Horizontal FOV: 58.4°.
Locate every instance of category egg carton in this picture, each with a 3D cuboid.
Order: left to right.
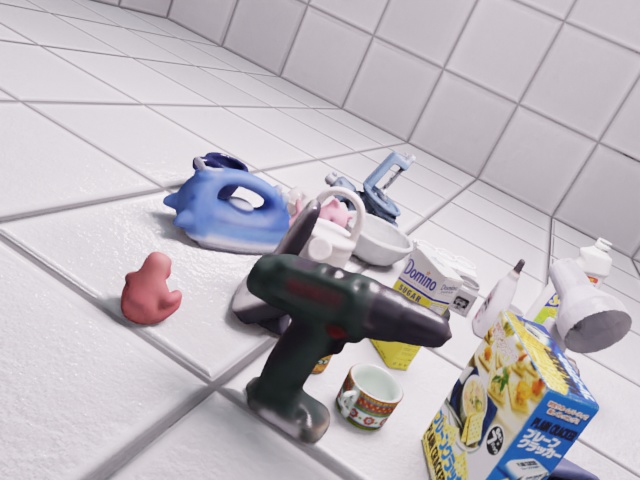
[{"bbox_3d":[-0.010,-0.069,1.296,0.151,0.069,0.107,4,29,-43],"label":"egg carton"}]

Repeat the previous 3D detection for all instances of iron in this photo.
[{"bbox_3d":[-0.138,-0.061,1.032,0.259,0.141,0.118,10,25,-35],"label":"iron"}]

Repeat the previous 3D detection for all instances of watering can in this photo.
[{"bbox_3d":[0.011,0.004,0.968,0.101,0.194,0.172,18,22,-18],"label":"watering can"}]

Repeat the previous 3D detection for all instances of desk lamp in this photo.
[{"bbox_3d":[0.451,0.153,1.080,0.118,0.213,0.203,17,22,-21],"label":"desk lamp"}]

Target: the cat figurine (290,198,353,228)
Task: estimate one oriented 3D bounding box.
[{"bbox_3d":[-0.001,-0.042,1.174,0.128,0.117,0.067,23,21,-5],"label":"cat figurine"}]

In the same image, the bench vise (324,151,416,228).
[{"bbox_3d":[0.123,-0.125,1.369,0.208,0.219,0.121,17,22,-19],"label":"bench vise"}]

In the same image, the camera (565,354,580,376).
[{"bbox_3d":[0.366,0.216,0.993,0.136,0.101,0.143,30,21,12],"label":"camera"}]

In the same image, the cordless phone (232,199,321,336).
[{"bbox_3d":[-0.053,0.031,0.844,0.094,0.185,0.147,22,21,-8],"label":"cordless phone"}]

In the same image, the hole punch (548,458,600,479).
[{"bbox_3d":[0.275,0.291,0.723,0.109,0.091,0.101,18,22,-17],"label":"hole punch"}]

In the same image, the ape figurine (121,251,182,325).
[{"bbox_3d":[-0.214,0.057,0.733,0.077,0.092,0.076,30,21,13],"label":"ape figurine"}]

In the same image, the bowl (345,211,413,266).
[{"bbox_3d":[0.114,0.007,1.246,0.167,0.074,0.167,22,21,-9],"label":"bowl"}]

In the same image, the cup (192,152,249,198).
[{"bbox_3d":[-0.212,-0.120,1.155,0.118,0.095,0.091,6,28,-41],"label":"cup"}]

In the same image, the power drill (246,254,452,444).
[{"bbox_3d":[0.006,0.123,0.657,0.229,0.208,0.076,29,21,10],"label":"power drill"}]

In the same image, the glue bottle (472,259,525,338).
[{"bbox_3d":[0.358,0.111,1.134,0.037,0.173,0.078,25,21,-1],"label":"glue bottle"}]
